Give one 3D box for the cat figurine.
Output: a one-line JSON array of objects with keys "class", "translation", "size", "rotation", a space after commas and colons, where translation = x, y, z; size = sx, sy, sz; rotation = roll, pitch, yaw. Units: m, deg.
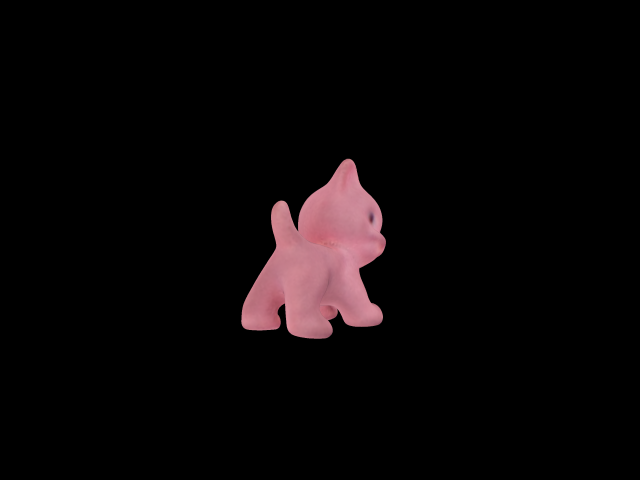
[{"class": "cat figurine", "translation": [0.004, 0.001, 0.400], "size": [0.067, 0.118, 0.128], "rotation": [0, 0, 32]}]
